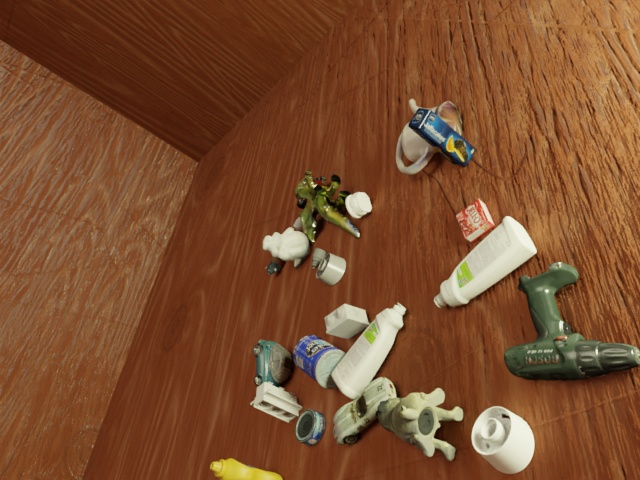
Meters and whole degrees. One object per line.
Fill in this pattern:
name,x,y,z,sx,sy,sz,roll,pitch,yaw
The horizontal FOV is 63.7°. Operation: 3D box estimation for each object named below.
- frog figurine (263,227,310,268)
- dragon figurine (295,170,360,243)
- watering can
frog figurine,-0.121,0.012,1.851,0.158,0.140,0.121,33,-39,-28
dragon figurine,0.006,-0.092,1.824,0.122,0.419,0.237,-4,-41,-28
watering can,0.325,-0.352,1.573,0.103,0.355,0.222,33,-37,-28
